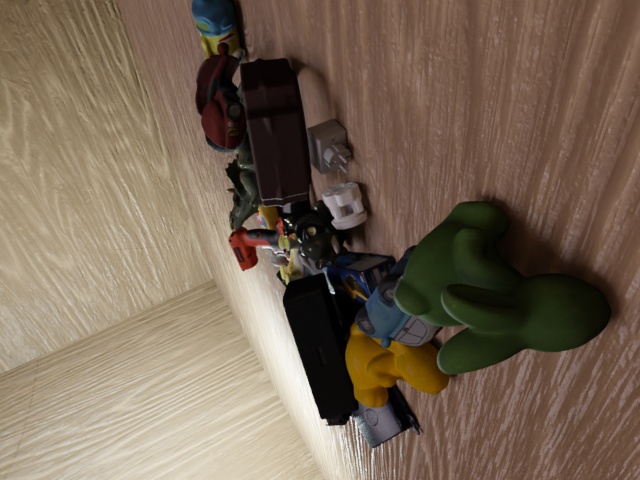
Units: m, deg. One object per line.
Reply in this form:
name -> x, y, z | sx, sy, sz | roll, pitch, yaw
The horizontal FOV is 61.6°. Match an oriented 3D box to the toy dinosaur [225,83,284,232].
toy dinosaur -> -0.137, -0.189, 1.095 | 0.192, 0.131, 0.404 | 50, 150, 41

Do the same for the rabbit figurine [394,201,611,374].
rabbit figurine -> 0.162, 0.046, 0.486 | 0.170, 0.159, 0.121 | 20, 124, 47

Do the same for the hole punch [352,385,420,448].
hole punch -> 0.124, 0.346, 1.082 | 0.142, 0.092, 0.115 | 62, 160, 23

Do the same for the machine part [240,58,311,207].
machine part -> -0.069, -0.171, 0.855 | 0.201, 0.087, 0.201 | -104, 5, -55

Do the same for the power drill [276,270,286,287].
power drill -> -0.049, 0.158, 1.352 | 0.232, 0.086, 0.207 | 44, 149, 47

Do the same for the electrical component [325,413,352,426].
electrical component -> 0.036, 0.316, 1.163 | 0.115, 0.058, 0.134 | -27, -77, -69

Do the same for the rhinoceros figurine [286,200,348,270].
rhinoceros figurine -> -0.002, -0.003, 0.893 | 0.112, 0.073, 0.190 | 65, -171, 2

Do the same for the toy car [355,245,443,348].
toy car -> 0.123, 0.086, 0.725 | 0.103, 0.109, 0.161 | 39, 146, 9

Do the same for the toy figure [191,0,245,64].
toy figure -> -0.193, -0.403, 1.017 | 0.180, 0.082, 0.089 | 76, -179, -53

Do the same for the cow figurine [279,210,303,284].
cow figurine -> -0.032, 0.008, 1.103 | 0.068, 0.098, 0.167 | -143, 51, -65

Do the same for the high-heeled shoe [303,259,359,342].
high-heeled shoe -> 0.057, 0.099, 1.030 | 0.249, 0.086, 0.145 | 36, 115, 16

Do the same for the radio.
radio -> 0.003, 0.178, 0.938 | 0.131, 0.073, 0.229 | -89, -16, -76

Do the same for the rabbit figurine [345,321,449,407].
rabbit figurine -> 0.129, 0.179, 0.842 | 0.173, 0.122, 0.162 | 5, 109, 55

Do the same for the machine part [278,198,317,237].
machine part -> -0.041, -0.076, 1.027 | 0.039, 0.084, 0.138 | -112, 15, -65

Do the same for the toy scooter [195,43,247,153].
toy scooter -> -0.165, -0.247, 0.907 | 0.135, 0.075, 0.184 | -55, 49, 50

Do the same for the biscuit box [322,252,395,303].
biscuit box -> 0.065, 0.062, 0.907 | 0.062, 0.059, 0.203 | 68, 163, -8
